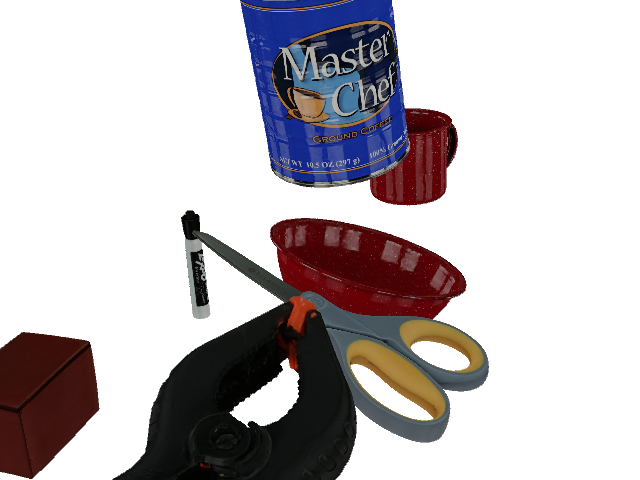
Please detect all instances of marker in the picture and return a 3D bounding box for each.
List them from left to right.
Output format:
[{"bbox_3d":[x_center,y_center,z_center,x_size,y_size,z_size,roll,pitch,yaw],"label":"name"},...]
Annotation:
[{"bbox_3d":[-0.130,0.025,1.113,0.020,0.121,0.020,-3,26,1],"label":"marker"}]

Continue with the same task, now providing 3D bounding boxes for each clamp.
[{"bbox_3d":[-0.027,0.091,0.387,0.120,0.039,0.171,24,49,17],"label":"clamp"}]

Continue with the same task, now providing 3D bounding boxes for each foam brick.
[{"bbox_3d":[-0.181,0.099,0.661,0.053,0.051,0.078,7,28,21],"label":"foam brick"}]

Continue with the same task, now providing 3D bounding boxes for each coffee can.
[{"bbox_3d":[0.004,-0.122,0.735,0.103,0.140,0.103,-7,30,4],"label":"coffee can"}]

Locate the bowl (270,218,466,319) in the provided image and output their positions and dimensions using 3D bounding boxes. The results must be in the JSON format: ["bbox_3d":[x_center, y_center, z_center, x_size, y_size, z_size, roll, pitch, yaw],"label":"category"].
[{"bbox_3d":[0.032,0.036,0.852,0.162,0.055,0.162,14,16,-4],"label":"bowl"}]

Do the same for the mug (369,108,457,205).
[{"bbox_3d":[0.101,-0.091,1.133,0.117,0.081,0.093,-22,29,-37],"label":"mug"}]

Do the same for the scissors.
[{"bbox_3d":[0.016,0.040,0.614,0.096,0.016,0.202,-15,42,-32],"label":"scissors"}]
